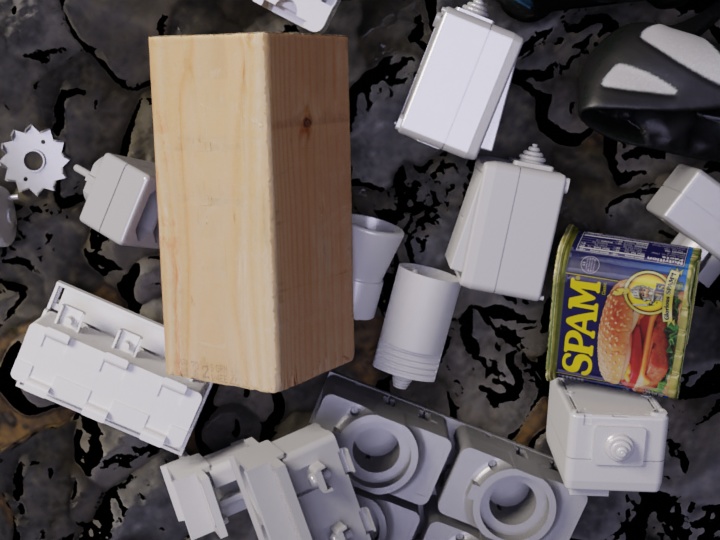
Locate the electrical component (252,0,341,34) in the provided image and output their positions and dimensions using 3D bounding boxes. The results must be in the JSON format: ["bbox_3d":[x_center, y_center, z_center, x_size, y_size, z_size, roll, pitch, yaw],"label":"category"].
[{"bbox_3d":[-0.026,-0.197,0.667,0.050,0.055,0.089,27,100,-4],"label":"electrical component"}]

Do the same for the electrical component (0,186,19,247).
[{"bbox_3d":[-0.264,-0.033,0.708,0.078,0.040,0.040,-5,100,3],"label":"electrical component"}]

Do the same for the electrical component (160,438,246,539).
[{"bbox_3d":[-0.095,0.145,0.725,0.064,0.081,0.042,-19,100,-19],"label":"electrical component"}]

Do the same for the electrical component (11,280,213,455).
[{"bbox_3d":[-0.162,0.069,0.714,0.121,0.063,0.078,24,100,-3],"label":"electrical component"}]

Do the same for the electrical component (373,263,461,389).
[{"bbox_3d":[0.037,0.040,0.716,0.043,0.043,0.081,14,100,-2],"label":"electrical component"}]

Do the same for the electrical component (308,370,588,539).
[{"bbox_3d":[0.046,0.156,0.728,0.186,0.060,0.105,21,100,-3],"label":"electrical component"}]

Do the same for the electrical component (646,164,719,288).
[{"bbox_3d":[0.224,-0.014,0.702,0.083,0.047,0.075,35,99,-5],"label":"electrical component"}]

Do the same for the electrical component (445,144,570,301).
[{"bbox_3d":[0.093,-0.035,0.692,0.061,0.061,0.096,11,100,-1],"label":"electrical component"}]

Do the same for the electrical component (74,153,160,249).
[{"bbox_3d":[-0.152,-0.051,0.695,0.077,0.066,0.047,29,100,25],"label":"electrical component"}]

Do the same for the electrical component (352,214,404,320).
[{"bbox_3d":[0.000,0.000,0.711,0.044,0.044,0.065,14,105,-2],"label":"electrical component"}]

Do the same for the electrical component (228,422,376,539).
[{"bbox_3d":[-0.028,0.162,0.665,0.063,0.079,0.121,-22,100,-17],"label":"electrical component"}]

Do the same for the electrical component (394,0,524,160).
[{"bbox_3d":[0.067,-0.122,0.677,0.061,0.061,0.096,21,100,-3],"label":"electrical component"}]

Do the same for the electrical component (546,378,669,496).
[{"bbox_3d":[0.160,0.109,0.700,0.062,0.096,0.061,2,104,0],"label":"electrical component"}]
